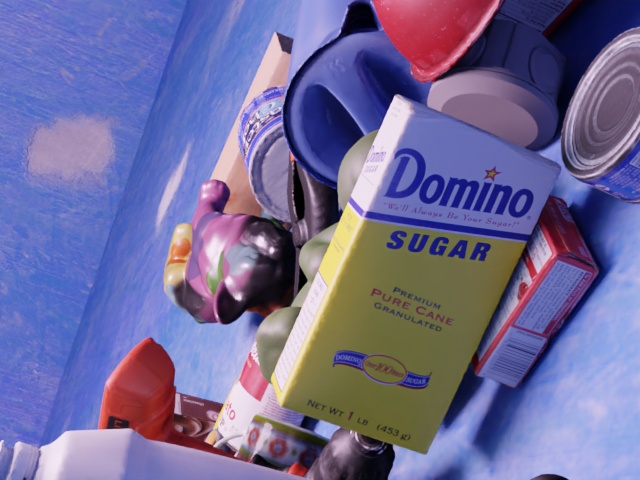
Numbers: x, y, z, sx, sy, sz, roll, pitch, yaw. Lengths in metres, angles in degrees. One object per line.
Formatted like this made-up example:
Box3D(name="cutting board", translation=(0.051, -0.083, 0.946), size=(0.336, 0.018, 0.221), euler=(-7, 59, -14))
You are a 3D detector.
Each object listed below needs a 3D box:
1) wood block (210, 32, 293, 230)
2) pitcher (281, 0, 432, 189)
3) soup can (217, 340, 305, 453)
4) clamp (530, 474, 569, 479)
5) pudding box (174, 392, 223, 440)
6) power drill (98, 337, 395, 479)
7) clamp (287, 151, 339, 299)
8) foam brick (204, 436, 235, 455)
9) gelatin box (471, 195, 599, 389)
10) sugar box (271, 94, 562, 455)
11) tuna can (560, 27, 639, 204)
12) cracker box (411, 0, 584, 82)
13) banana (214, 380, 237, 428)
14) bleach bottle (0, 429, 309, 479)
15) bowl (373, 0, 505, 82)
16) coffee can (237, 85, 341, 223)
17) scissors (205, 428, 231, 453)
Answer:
Box3D(name="wood block", translation=(-0.046, -0.107, 1.158), size=(0.091, 0.090, 0.206), euler=(-108, 41, -65))
Box3D(name="pitcher", translation=(0.036, -0.140, 0.897), size=(0.149, 0.145, 0.243), euler=(-48, 20, 23))
Box3D(name="soup can", translation=(-0.036, 0.125, 0.885), size=(0.068, 0.068, 0.102), euler=(-114, 46, -68))
Box3D(name="clamp", translation=(0.062, 0.224, 0.503), size=(0.210, 0.036, 0.164), euler=(125, 159, -45))
Box3D(name="pudding box", translation=(-0.148, 0.198, 1.075), size=(0.090, 0.113, 0.039), euler=(-61, 21, 27))
Box3D(name="power drill", translation=(-0.051, 0.141, 0.683), size=(0.057, 0.188, 0.185), euler=(-48, -16, -45))
Box3D(name="clamp", translation=(-0.006, 0.001, 0.912), size=(0.120, 0.039, 0.171), euler=(153, 113, -64))
Box3D(name="foam brick", translation=(-0.092, 0.227, 0.967), size=(0.078, 0.053, 0.051), euler=(-64, 18, 17))
Box3D(name="gelatin box", translation=(0.113, 0.026, 0.594), size=(0.073, 0.030, 0.089), euler=(-95, 30, -59))
Box3D(name="sugar box", translation=(0.050, 0.020, 0.580), size=(0.048, 0.093, 0.176), euler=(-117, 49, -71))
Box3D(name="tuna can", translation=(0.160, -0.064, 0.544), size=(0.086, 0.033, 0.086), euler=(-58, 20, 34))
Box3D(name="cracker box", translation=(0.146, -0.218, 0.710), size=(0.214, 0.072, 0.164), euler=(132, 154, -53))
Box3D(name="banana", translation=(-0.078, 0.182, 1.016), size=(0.198, 0.037, 0.069), euler=(-65, -13, 4))
Box3D(name="bleach bottle", translation=(-0.058, 0.164, 0.582), size=(0.103, 0.250, 0.068), euler=(-60, 19, 30))
Box3D(name="bowl", translation=(0.075, -0.180, 0.644), size=(0.162, 0.055, 0.162), euler=(-58, 16, 28))
Box3D(name="coffee can", translation=(-0.024, -0.086, 1.037), size=(0.103, 0.102, 0.140), euler=(-65, 17, 15))
Box3D(name="scissors", translation=(-0.081, 0.193, 0.844), size=(0.096, 0.016, 0.202), euler=(-67, 15, -20))
